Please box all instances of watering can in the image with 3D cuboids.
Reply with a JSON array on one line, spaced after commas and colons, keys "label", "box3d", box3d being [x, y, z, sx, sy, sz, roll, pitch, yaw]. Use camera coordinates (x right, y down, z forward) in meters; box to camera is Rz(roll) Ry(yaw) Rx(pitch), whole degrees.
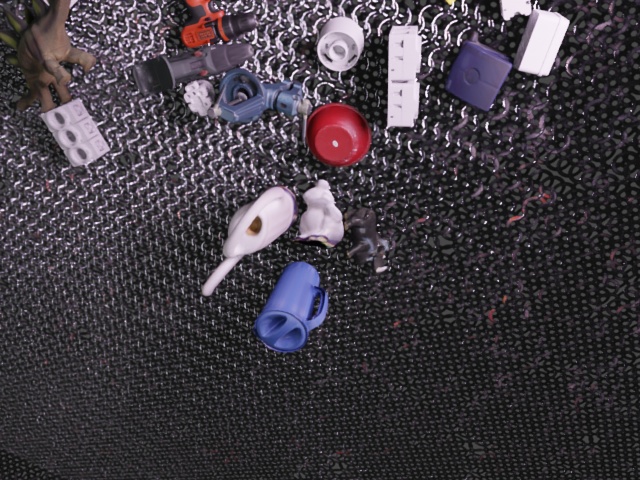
[{"label": "watering can", "box3d": [-0.172, -0.011, 1.286, 0.104, 0.341, 0.227, 42, 33, 8]}]

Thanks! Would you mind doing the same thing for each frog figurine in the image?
[{"label": "frog figurine", "box3d": [0.004, -0.065, 1.287, 0.122, 0.161, 0.136, 17, -15, -22]}]
